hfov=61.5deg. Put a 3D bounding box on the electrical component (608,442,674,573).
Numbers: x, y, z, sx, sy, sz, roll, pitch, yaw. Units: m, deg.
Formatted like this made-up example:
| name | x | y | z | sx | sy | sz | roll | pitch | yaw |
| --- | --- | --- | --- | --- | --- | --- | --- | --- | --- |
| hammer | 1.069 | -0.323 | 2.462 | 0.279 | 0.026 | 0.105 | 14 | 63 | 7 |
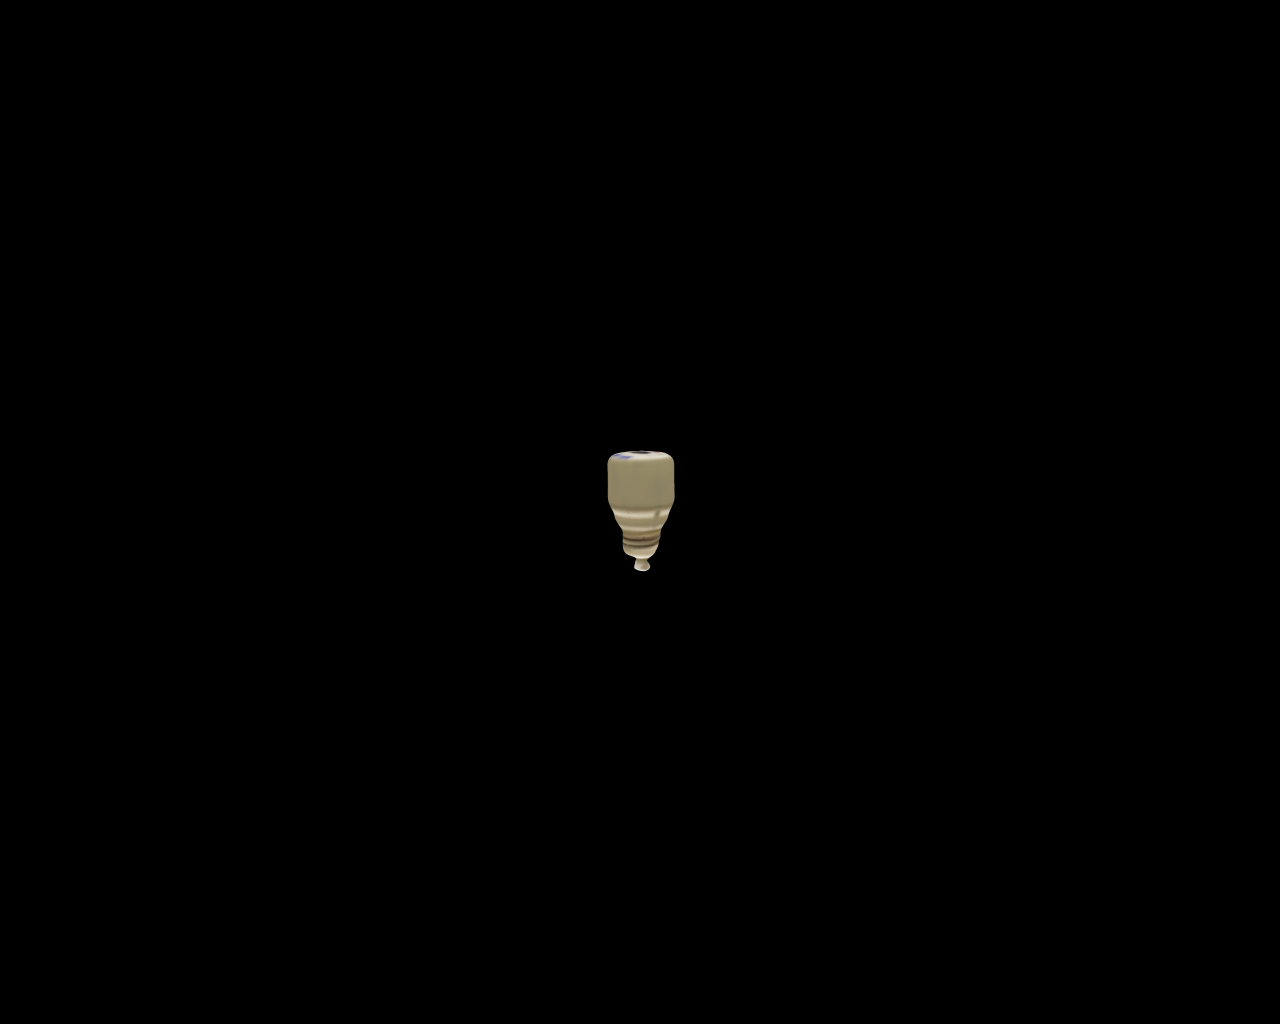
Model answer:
| name | x | y | z | sx | sy | sz | roll | pitch | yaw |
| --- | --- | --- | --- | --- | --- | --- | --- | --- | --- |
| electrical component | 0.001 | -0.003 | 0.650 | 0.040 | 0.078 | 0.040 | 0 | 10 | 0 |
